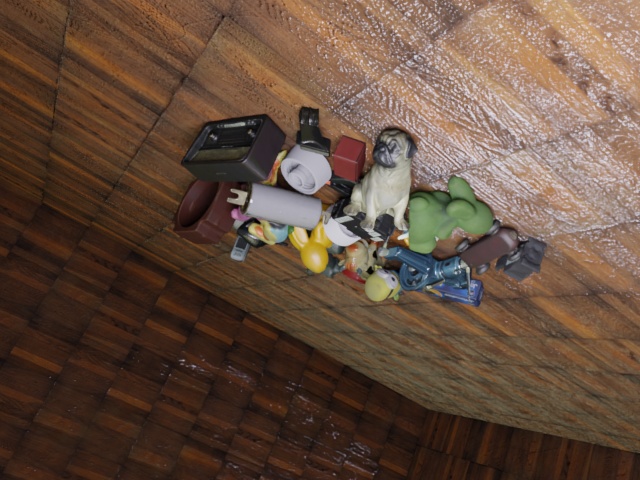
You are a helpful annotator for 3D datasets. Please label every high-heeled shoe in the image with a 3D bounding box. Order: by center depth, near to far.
[{"bbox_3d":[-0.164,-0.043,1.447,0.145,0.086,0.249,18,-162,-21],"label":"high-heeled shoe"}]

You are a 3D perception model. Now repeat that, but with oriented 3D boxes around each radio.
[{"bbox_3d":[-0.189,-0.197,1.172,0.230,0.131,0.073,6,153,40],"label":"radio"}]

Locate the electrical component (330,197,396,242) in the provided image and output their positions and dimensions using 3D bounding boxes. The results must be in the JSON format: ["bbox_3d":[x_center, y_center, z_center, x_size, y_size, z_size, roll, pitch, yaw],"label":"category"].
[{"bbox_3d":[0.104,-0.047,1.224,0.134,0.058,0.115,30,166,-21],"label":"electrical component"}]

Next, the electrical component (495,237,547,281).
[{"bbox_3d":[0.434,0.048,1.171,0.048,0.075,0.119,27,154,-3],"label":"electrical component"}]

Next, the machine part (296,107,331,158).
[{"bbox_3d":[-0.016,-0.213,1.079,0.084,0.039,0.138,25,162,12],"label":"machine part"}]

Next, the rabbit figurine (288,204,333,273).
[{"bbox_3d":[-0.003,-0.004,1.390,0.162,0.173,0.122,21,164,-5],"label":"rabbit figurine"}]

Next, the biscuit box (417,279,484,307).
[{"bbox_3d":[0.346,0.126,1.485,0.203,0.059,0.062,12,157,28],"label":"biscuit box"}]

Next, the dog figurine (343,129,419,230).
[{"bbox_3d":[0.123,-0.132,1.045,0.121,0.190,0.172,-4,-155,-24],"label":"dog figurine"}]

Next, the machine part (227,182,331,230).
[{"bbox_3d":[-0.085,-0.075,1.184,0.243,0.079,0.079,12,165,-24],"label":"machine part"}]

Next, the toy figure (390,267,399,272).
[{"bbox_3d":[0.212,0.114,1.613,0.064,0.058,0.154,26,155,-25],"label":"toy figure"}]

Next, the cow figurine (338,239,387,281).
[{"bbox_3d":[0.116,0.055,1.470,0.086,0.127,0.194,10,158,26],"label":"cow figurine"}]

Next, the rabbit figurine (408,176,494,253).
[{"bbox_3d":[0.266,-0.059,1.089,0.170,0.121,0.159,1,148,9],"label":"rabbit figurine"}]

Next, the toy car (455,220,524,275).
[{"bbox_3d":[0.372,0.018,1.187,0.089,0.053,0.202,46,161,4],"label":"toy car"}]

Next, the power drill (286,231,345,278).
[{"bbox_3d":[-0.025,0.021,1.609,0.232,0.086,0.207,11,143,23],"label":"power drill"}]

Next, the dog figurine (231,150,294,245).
[{"bbox_3d":[-0.118,-0.110,1.267,0.191,0.108,0.219,38,139,2],"label":"dog figurine"}]

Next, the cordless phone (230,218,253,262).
[{"bbox_3d":[-0.237,-0.029,1.570,0.147,0.184,0.088,15,163,22],"label":"cordless phone"}]

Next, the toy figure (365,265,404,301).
[{"bbox_3d":[0.183,0.124,1.464,0.082,0.089,0.180,24,-176,21],"label":"toy figure"}]

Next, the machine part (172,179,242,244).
[{"bbox_3d":[-0.298,-0.090,1.458,0.201,0.201,0.087,-1,151,48],"label":"machine part"}]

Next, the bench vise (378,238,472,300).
[{"bbox_3d":[0.258,0.065,1.348,0.240,0.129,0.224,25,163,-25],"label":"bench vise"}]
